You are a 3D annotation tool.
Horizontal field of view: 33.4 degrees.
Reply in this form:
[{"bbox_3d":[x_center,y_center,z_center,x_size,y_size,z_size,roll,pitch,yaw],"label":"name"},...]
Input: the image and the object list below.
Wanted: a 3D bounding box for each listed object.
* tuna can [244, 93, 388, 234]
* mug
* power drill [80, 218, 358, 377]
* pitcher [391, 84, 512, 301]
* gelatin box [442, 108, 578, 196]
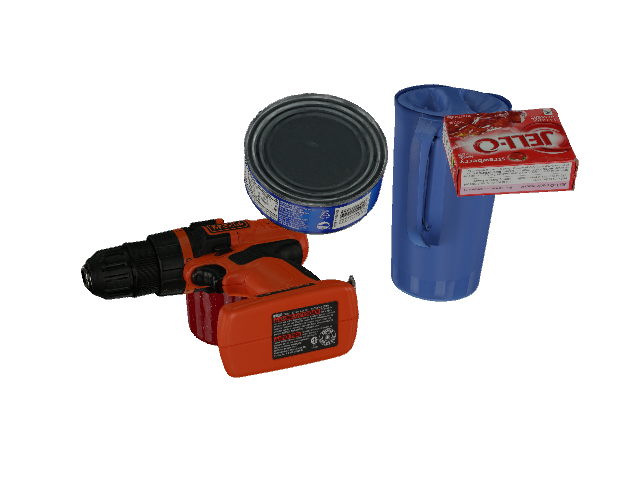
[{"bbox_3d":[-0.004,-0.046,0.644,0.086,0.086,0.034,0,-35,-5],"label":"tuna can"},{"bbox_3d":[-0.081,0.052,1.007,0.093,0.081,0.117,-19,35,-29],"label":"mug"},{"bbox_3d":[-0.070,0.035,0.792,0.184,0.057,0.188,-12,25,-22],"label":"power drill"},{"bbox_3d":[0.140,-0.052,1.249,0.149,0.243,0.145,-7,25,-20],"label":"pitcher"},{"bbox_3d":[0.140,-0.067,0.796,0.089,0.030,0.073,-4,38,0],"label":"gelatin box"}]
